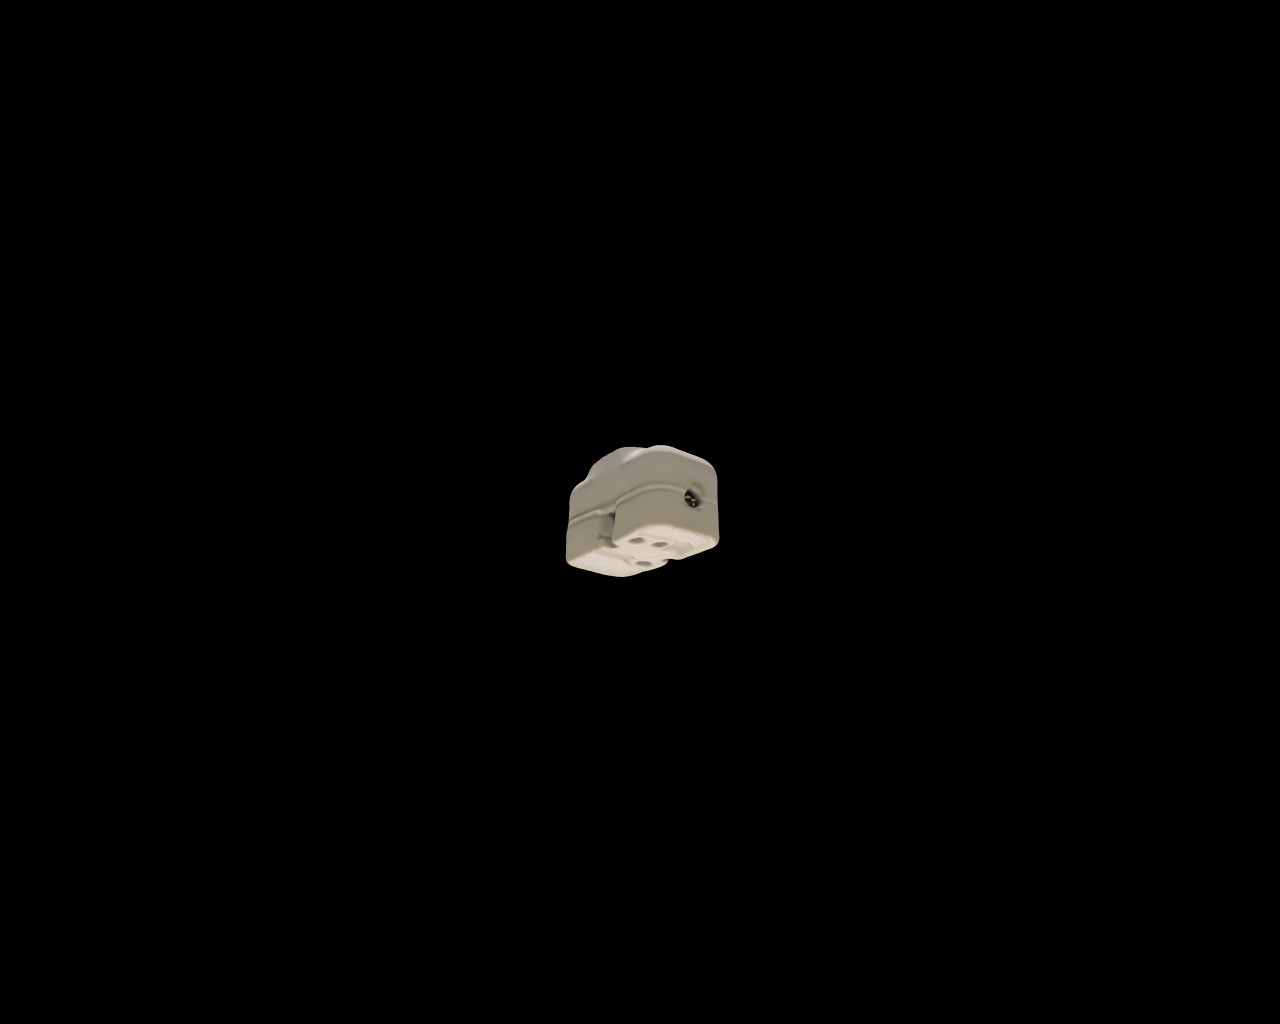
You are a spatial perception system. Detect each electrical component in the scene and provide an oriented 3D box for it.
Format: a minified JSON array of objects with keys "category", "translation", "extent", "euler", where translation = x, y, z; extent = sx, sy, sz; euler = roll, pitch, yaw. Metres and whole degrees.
[{"category":"electrical component","translation":[0.001,-0.003,0.650],"extent":[0.054,0.059,0.095],"euler":[17,-27,-37]}]
